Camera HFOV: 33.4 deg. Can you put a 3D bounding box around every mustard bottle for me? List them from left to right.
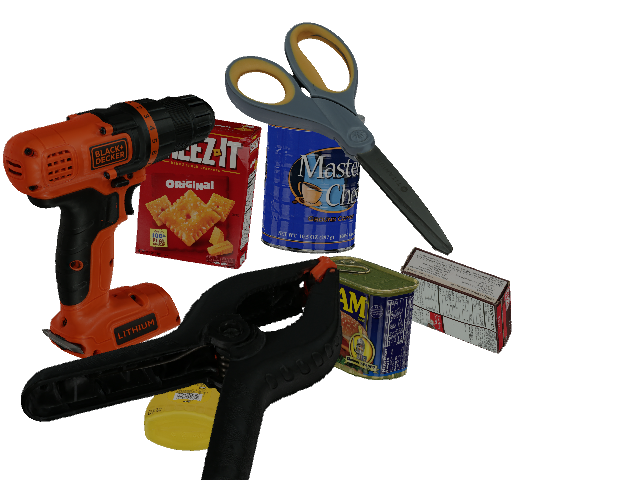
[{"bbox_3d":[-0.154,0.180,1.312,0.096,0.058,0.191,2,25,1],"label":"mustard bottle"}]

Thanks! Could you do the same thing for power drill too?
[{"bbox_3d":[-0.153,-0.014,0.830,0.057,0.188,0.184,18,28,41],"label":"power drill"}]

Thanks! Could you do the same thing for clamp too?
[{"bbox_3d":[-0.038,0.063,0.502,0.171,0.039,0.120,-31,52,-34],"label":"clamp"}]

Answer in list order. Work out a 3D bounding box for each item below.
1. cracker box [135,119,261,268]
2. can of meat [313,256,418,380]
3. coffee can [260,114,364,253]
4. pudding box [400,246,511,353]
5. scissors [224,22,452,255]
[{"bbox_3d":[-0.185,-0.074,1.603,0.164,0.214,0.072,10,19,6],"label":"cracker box"},{"bbox_3d":[0.034,0.067,0.930,0.057,0.084,0.102,-8,19,-40],"label":"can of meat"},{"bbox_3d":[-0.009,-0.066,1.136,0.103,0.140,0.103,4,12,-1],"label":"coffee can"},{"bbox_3d":[0.143,0.063,1.120,0.114,0.039,0.090,19,-35,25],"label":"pudding box"},{"bbox_3d":[0.002,-0.061,0.654,0.096,0.202,0.016,-12,-36,-11],"label":"scissors"}]
